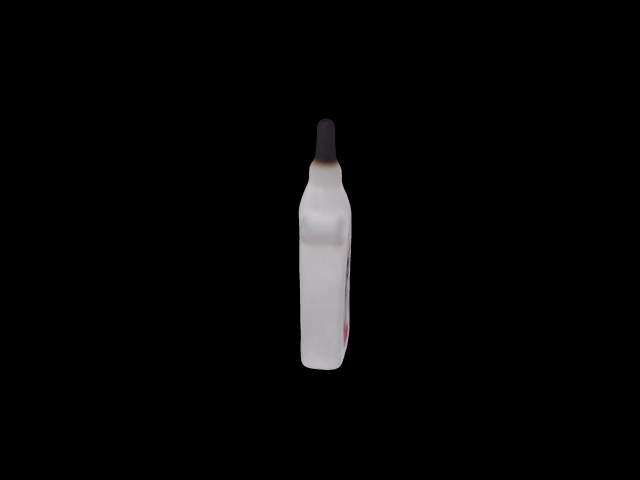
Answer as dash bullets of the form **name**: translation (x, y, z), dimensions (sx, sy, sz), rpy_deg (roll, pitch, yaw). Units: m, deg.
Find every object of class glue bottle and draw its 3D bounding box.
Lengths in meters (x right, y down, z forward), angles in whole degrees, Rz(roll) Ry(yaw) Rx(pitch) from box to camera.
- **glue bottle**: translation (0.004, 0.001, 0.400), dimensions (0.037, 0.173, 0.078), rpy_deg (1, 28, 3)
